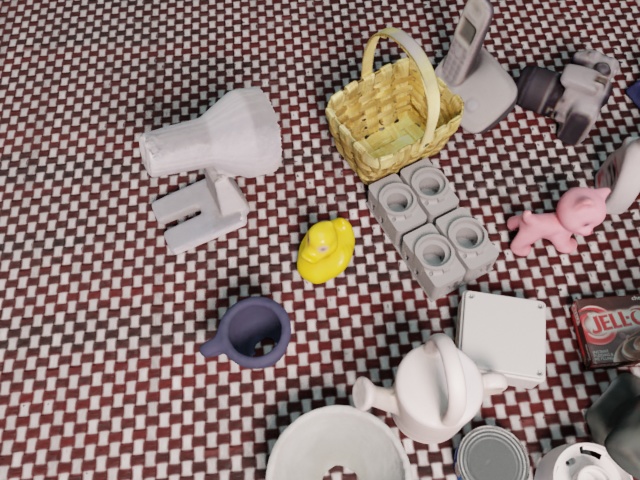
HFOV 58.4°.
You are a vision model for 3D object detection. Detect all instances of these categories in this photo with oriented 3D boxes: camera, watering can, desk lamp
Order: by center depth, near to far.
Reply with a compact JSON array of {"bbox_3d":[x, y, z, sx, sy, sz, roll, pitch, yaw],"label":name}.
[{"bbox_3d":[0.128,0.173,0.659,0.173,0.194,0.100,-26,65,-10],"label":"watering can"},{"bbox_3d":[-0.152,-0.097,0.798,0.203,0.214,0.117,-26,65,-10],"label":"desk lamp"},{"bbox_3d":[0.389,-0.248,0.916,0.136,0.101,0.143,24,66,14],"label":"camera"}]

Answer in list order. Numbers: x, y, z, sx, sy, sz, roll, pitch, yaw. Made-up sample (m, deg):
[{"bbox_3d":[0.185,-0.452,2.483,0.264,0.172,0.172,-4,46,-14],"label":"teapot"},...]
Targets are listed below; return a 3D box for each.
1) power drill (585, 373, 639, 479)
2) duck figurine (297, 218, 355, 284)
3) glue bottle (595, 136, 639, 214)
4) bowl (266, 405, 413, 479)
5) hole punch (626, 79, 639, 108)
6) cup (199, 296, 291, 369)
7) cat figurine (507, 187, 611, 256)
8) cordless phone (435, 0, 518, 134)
[{"bbox_3d":[0.389,0.173,0.641,0.230,0.208,0.075,-41,68,-17],"label":"power drill"},{"bbox_3d":[0.007,0.003,0.812,0.077,0.086,0.105,33,69,17],"label":"duck figurine"},{"bbox_3d":[0.436,-0.108,0.802,0.037,0.173,0.078,0,63,3],"label":"glue bottle"},{"bbox_3d":[0.022,0.285,0.674,0.167,0.075,0.167,-1,63,2],"label":"bowl"},{"bbox_3d":[0.569,-0.252,0.917,0.101,0.091,0.108,-24,64,-10],"label":"hole punch"},{"bbox_3d":[-0.091,0.136,0.743,0.118,0.095,0.091,-20,64,-7],"label":"cup"},{"bbox_3d":[0.337,-0.033,0.799,0.128,0.118,0.067,-5,63,0],"label":"cat figurine"},{"bbox_3d":[0.247,-0.270,0.886,0.094,0.185,0.147,-29,65,-12],"label":"cordless phone"}]
